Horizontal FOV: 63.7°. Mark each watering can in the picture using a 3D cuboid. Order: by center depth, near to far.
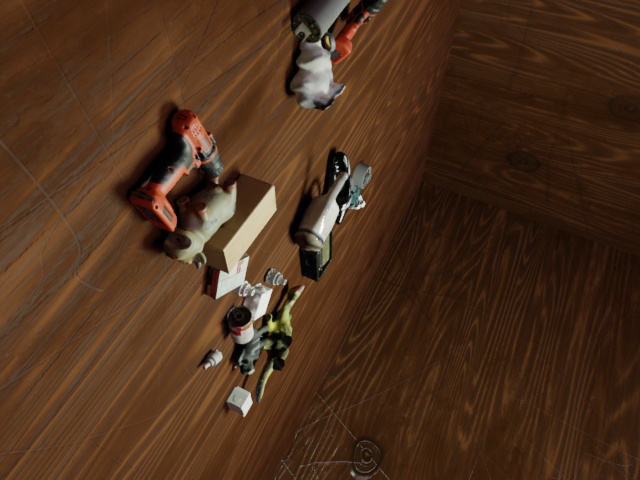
[{"bbox_3d":[0.005,-0.084,1.671,0.104,0.228,0.343,26,-19,-2],"label":"watering can"}]

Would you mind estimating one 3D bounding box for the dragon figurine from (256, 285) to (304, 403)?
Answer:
[{"bbox_3d":[-0.141,0.346,1.828,0.122,0.406,0.245,21,14,7],"label":"dragon figurine"}]

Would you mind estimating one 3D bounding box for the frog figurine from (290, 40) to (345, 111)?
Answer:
[{"bbox_3d":[-0.022,-0.407,1.265,0.139,0.157,0.123,-43,26,-21],"label":"frog figurine"}]
